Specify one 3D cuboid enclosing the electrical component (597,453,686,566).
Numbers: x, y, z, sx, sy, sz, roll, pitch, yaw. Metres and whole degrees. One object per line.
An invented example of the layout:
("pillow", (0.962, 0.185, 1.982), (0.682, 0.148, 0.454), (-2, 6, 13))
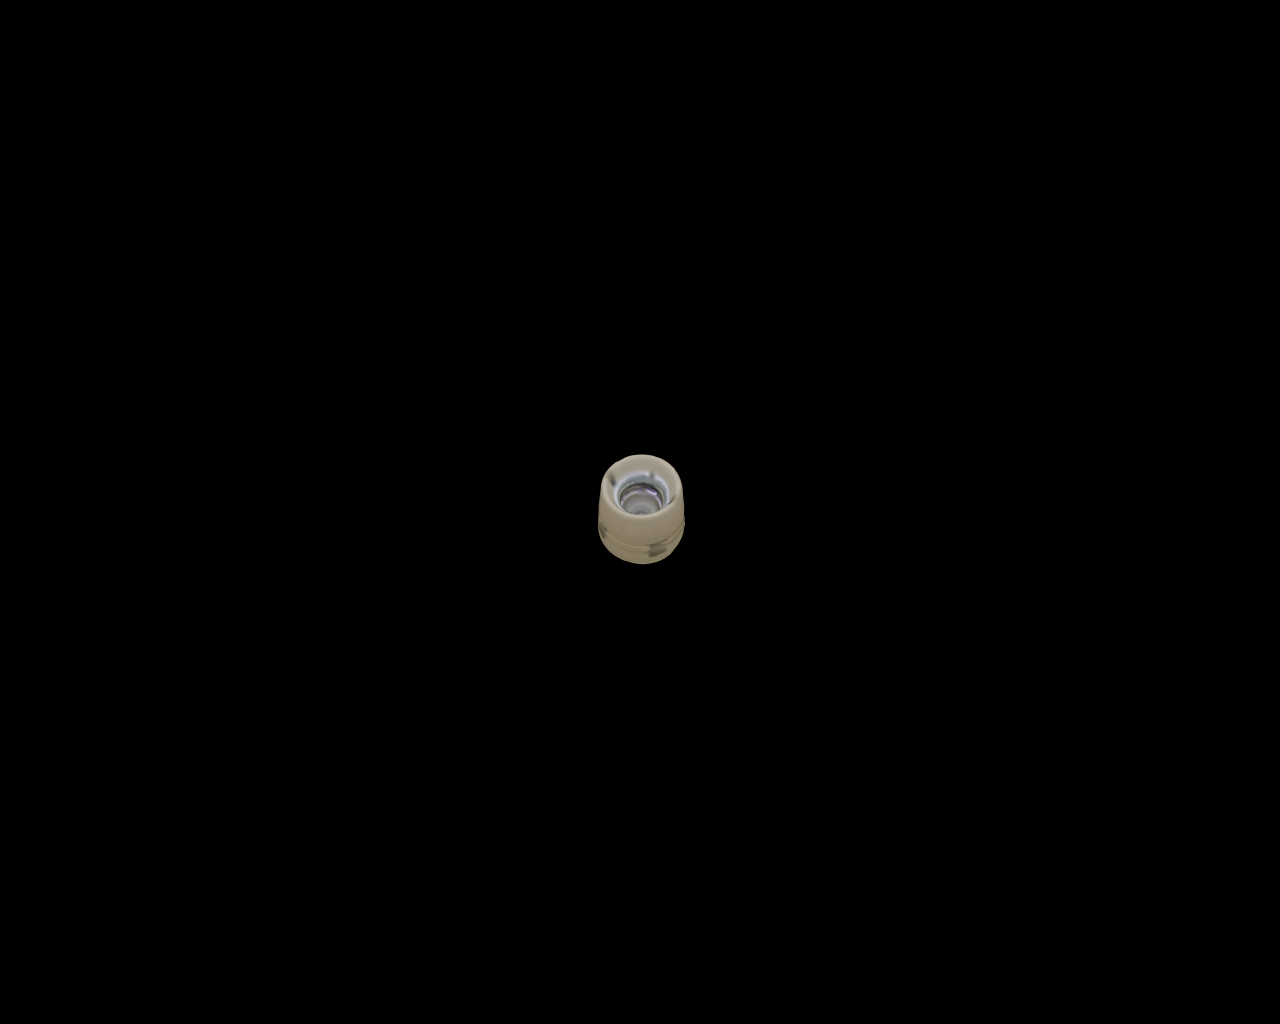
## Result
("electrical component", (0.001, -0.003, 0.650), (0.055, 0.055, 0.047), (0, -35, 0))
